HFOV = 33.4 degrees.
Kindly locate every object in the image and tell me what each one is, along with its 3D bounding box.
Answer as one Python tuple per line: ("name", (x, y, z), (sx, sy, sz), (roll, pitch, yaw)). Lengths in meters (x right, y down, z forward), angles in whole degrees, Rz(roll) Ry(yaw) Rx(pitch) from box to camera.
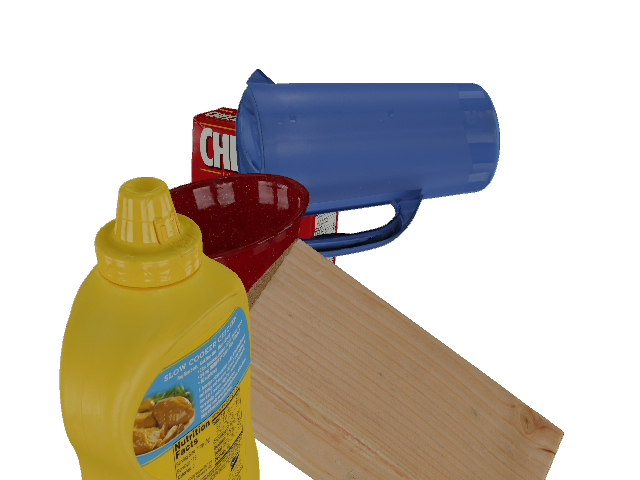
("mustard bottle", (-0.065, 0.063, 0.444), (0.058, 0.192, 0.096), (17, 34, 27))
("pitcher", (0.045, -0.081, 1.024), (0.242, 0.149, 0.145), (-5, 28, -14))
("wood block", (0.032, 0.105, 0.664), (0.206, 0.090, 0.090), (36, -33, -6))
("bowl", (-0.082, 0.004, 0.821), (0.162, 0.055, 0.162), (-11, 24, 5))
("cracker box", (-0.066, -0.031, 1.217), (0.164, 0.214, 0.072), (13, 22, 26))
